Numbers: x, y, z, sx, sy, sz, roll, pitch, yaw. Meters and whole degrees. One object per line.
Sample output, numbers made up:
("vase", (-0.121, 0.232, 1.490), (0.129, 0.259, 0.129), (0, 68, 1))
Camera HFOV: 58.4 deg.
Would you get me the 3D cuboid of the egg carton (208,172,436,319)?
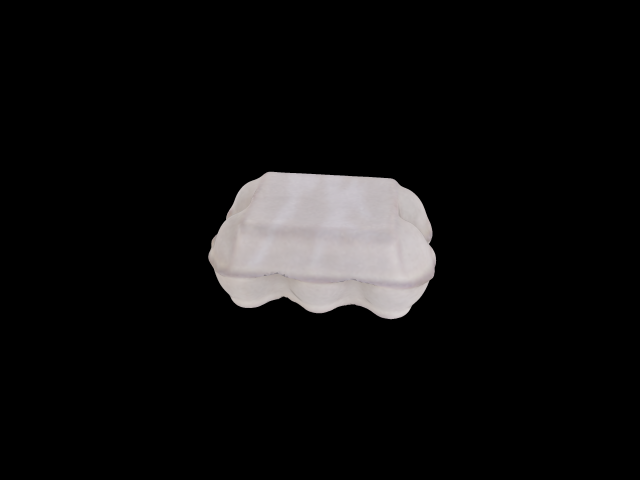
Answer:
("egg carton", (0.004, 0.001, 0.400), (0.150, 0.069, 0.107), (3, 32, 5))
